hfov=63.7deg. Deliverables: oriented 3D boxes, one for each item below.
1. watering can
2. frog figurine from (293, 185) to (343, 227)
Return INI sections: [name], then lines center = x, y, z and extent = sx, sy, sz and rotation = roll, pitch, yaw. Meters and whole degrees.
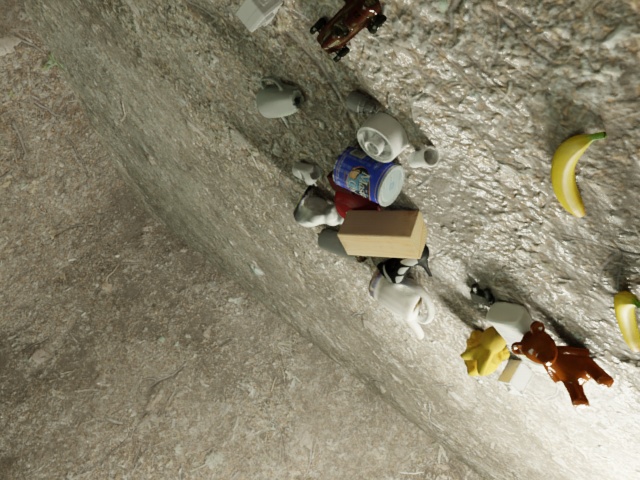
[watering can]
center = 0.261, 0.202, 1.647
extent = 0.226, 0.105, 0.340
rotation = 33, 156, 24
[frog figurine]
center = 0.005, -0.078, 1.555
extent = 0.159, 0.122, 0.138
rotation = 32, -169, 1
